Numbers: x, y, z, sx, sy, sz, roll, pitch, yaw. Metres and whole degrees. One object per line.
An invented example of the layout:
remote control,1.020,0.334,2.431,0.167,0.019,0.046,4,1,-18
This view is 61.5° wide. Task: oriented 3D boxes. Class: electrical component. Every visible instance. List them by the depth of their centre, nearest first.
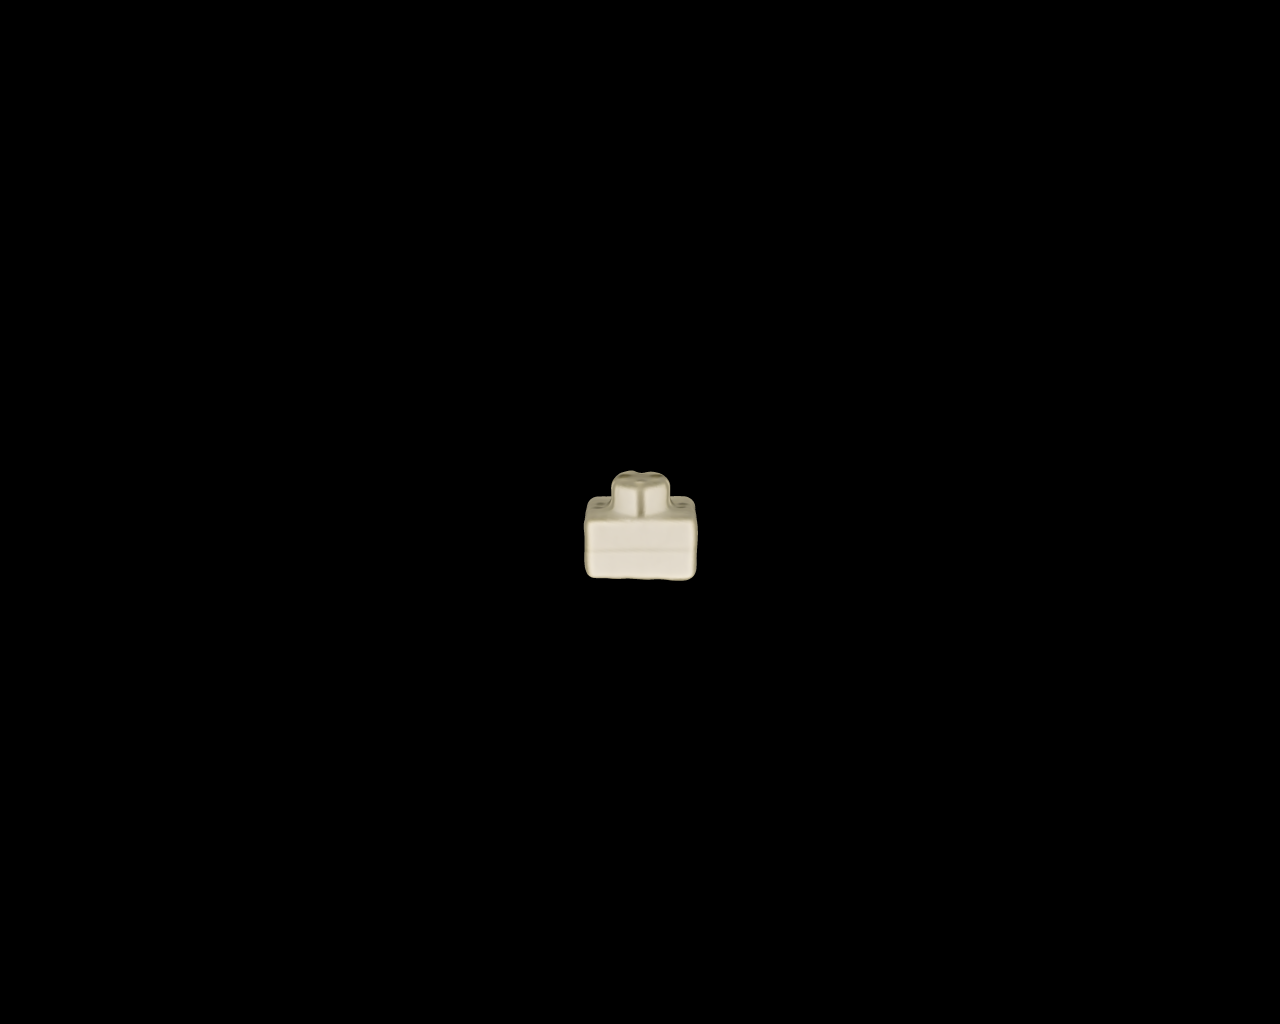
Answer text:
electrical component,0.001,-0.003,0.650,0.066,0.076,0.047,0,17,0
